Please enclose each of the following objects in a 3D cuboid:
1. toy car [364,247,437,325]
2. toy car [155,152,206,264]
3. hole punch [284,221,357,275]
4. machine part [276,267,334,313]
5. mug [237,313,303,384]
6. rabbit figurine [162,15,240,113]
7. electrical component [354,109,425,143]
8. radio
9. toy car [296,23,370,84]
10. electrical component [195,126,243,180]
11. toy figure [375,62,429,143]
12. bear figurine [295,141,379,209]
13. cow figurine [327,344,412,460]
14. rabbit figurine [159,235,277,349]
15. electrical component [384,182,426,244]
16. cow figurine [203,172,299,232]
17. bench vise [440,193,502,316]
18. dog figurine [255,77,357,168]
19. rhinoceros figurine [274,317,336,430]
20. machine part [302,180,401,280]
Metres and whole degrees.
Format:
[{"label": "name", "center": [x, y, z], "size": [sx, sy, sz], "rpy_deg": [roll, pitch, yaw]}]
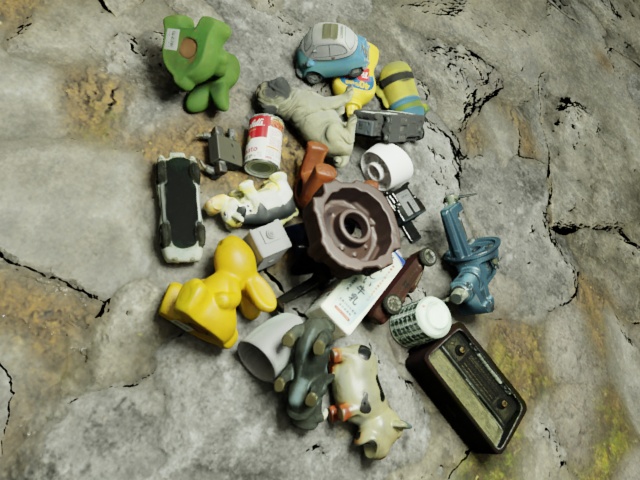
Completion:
[{"label": "toy car", "center": [0.158, 0.087, 1.036], "size": [0.053, 0.089, 0.202], "rpy_deg": [47, 56, -3]}, {"label": "toy car", "center": [-0.239, -0.057, 0.914], "size": [0.073, 0.056, 0.201], "rpy_deg": [-2, 70, -21]}, {"label": "hole punch", "center": [-0.002, -0.003, 0.981], "size": [0.142, 0.115, 0.092], "rpy_deg": [-3, 64, -28]}, {"label": "machine part", "center": [-0.024, 0.083, 0.954], "size": [0.139, 0.084, 0.039], "rpy_deg": [-28, 84, -23]}, {"label": "mug", "center": [-0.067, 0.180, 0.897], "size": [0.107, 0.081, 0.109], "rpy_deg": [-41, 115, -39]}, {"label": "rabbit figurine", "center": [-0.197, -0.315, 0.990], "size": [0.170, 0.121, 0.159], "rpy_deg": [-3, 95, -69]}, {"label": "electrical component", "center": [0.134, -0.240, 1.124], "size": [0.134, 0.115, 0.058], "rpy_deg": [-11, 111, -37]}, {"label": "radio", "center": [0.284, 0.280, 1.032], "size": [0.131, 0.073, 0.229], "rpy_deg": [-37, 90, -33]}, {"label": "toy car", "center": [0.022, -0.398, 1.120], "size": [0.162, 0.102, 0.109], "rpy_deg": [1, 68, 12]}, {"label": "electrical component", "center": [-0.185, -0.162, 0.991], "size": [0.078, 0.045, 0.102], "rpy_deg": [6, 68, -55]}, {"label": "toy figure", "center": [0.190, -0.313, 1.208], "size": [0.082, 0.089, 0.180], "rpy_deg": [-6, 71, -36]}, {"label": "bear figurine", "center": [0.056, -0.095, 1.035], "size": [0.196, 0.131, 0.120], "rpy_deg": [9, 39, -17]}, {"label": "cow figurine", "center": [0.079, 0.277, 0.929], "size": [0.127, 0.085, 0.195], "rpy_deg": [-4, 71, -22]}, {"label": "rabbit figurine", "center": [-0.149, 0.076, 0.868], "size": [0.162, 0.122, 0.173], "rpy_deg": [30, 59, -17]}, {"label": "electrical component", "center": [0.180, -0.054, 1.127], "size": [0.075, 0.048, 0.119], "rpy_deg": [-23, 80, -31]}, {"label": "cow figurine", "center": [-0.122, -0.056, 0.967], "size": [0.167, 0.068, 0.098], "rpy_deg": [-23, 88, -31]}, {"label": "bench vise", "center": [0.293, 0.025, 1.098], "size": [0.223, 0.129, 0.240], "rpy_deg": [-29, 102, -40]}, {"label": "dog figurine", "center": [-0.033, -0.231, 1.072], "size": [0.191, 0.121, 0.172], "rpy_deg": [-1, 67, -12]}, {"label": "rhinoceros figurine", "center": [-0.020, 0.216, 0.862], "size": [0.073, 0.112, 0.190], "rpy_deg": [10, 102, 16]}, {"label": "machine part", "center": [0.053, -0.018, 0.912], "size": [0.179, 0.056, 0.179], "rpy_deg": [12, 63, -25]}]
